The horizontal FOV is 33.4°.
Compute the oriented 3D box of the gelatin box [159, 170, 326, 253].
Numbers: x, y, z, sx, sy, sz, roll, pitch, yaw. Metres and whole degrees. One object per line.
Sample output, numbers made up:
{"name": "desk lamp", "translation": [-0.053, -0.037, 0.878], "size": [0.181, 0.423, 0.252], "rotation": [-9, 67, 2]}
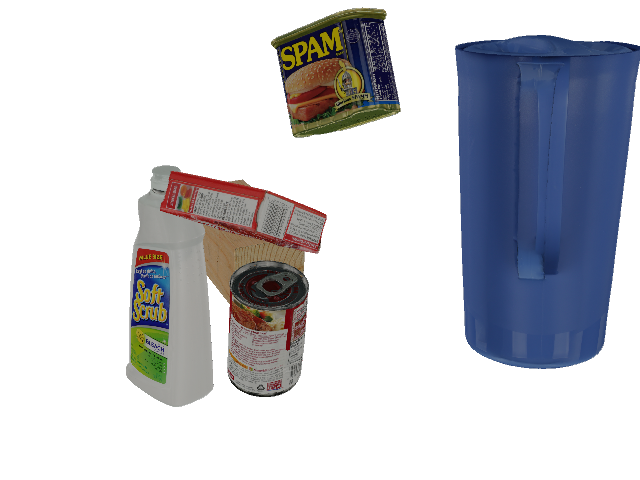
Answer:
{"name": "gelatin box", "translation": [-0.048, -0.017, 0.689], "size": [0.073, 0.030, 0.089], "rotation": [14, -3, 27]}

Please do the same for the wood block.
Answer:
{"name": "wood block", "translation": [-0.102, 0.003, 1.359], "size": [0.090, 0.090, 0.206], "rotation": [-9, 26, -23]}

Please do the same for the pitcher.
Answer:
{"name": "pitcher", "translation": [0.163, -0.029, 0.799], "size": [0.149, 0.243, 0.145], "rotation": [-10, 18, -30]}

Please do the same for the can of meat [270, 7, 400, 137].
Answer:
{"name": "can of meat", "translation": [0.013, -0.137, 0.887], "size": [0.102, 0.084, 0.057], "rotation": [-12, -2, 42]}

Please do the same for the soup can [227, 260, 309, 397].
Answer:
{"name": "soup can", "translation": [-0.047, 0.078, 0.935], "size": [0.068, 0.102, 0.068], "rotation": [4, 35, -3]}

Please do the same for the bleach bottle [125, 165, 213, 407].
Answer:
{"name": "bleach bottle", "translation": [-0.159, 0.042, 1.100], "size": [0.067, 0.251, 0.103], "rotation": [-22, 33, -39]}
